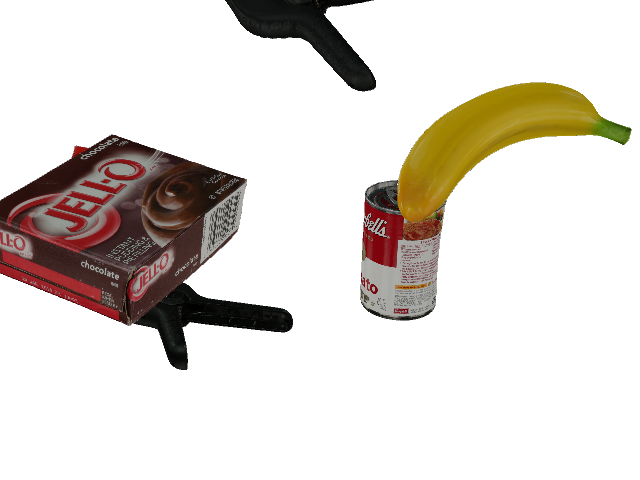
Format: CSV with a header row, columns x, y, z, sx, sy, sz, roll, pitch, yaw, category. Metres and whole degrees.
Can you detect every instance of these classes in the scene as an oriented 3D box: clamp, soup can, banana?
x,y,z,sx,sy,sz,roll,pitch,yaw,category
0.000,-0.191,0.831,0.172,0.120,0.039,30,-26,20,clamp
-0.157,0.077,1.119,0.210,0.036,0.164,17,21,30,clamp
0.069,0.008,0.907,0.068,0.102,0.068,2,26,-1,soup can
0.112,-0.066,0.681,0.197,0.037,0.070,-22,44,-30,banana

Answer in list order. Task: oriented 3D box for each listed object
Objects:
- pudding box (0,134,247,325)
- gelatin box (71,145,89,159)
x,y,z,sx,sy,sz,roll,pitch,yaw,category
-0.104,-0.010,0.554,0.090,0.039,0.113,20,31,18,pudding box
-0.186,-0.045,0.960,0.089,0.073,0.030,10,-42,-4,gelatin box
